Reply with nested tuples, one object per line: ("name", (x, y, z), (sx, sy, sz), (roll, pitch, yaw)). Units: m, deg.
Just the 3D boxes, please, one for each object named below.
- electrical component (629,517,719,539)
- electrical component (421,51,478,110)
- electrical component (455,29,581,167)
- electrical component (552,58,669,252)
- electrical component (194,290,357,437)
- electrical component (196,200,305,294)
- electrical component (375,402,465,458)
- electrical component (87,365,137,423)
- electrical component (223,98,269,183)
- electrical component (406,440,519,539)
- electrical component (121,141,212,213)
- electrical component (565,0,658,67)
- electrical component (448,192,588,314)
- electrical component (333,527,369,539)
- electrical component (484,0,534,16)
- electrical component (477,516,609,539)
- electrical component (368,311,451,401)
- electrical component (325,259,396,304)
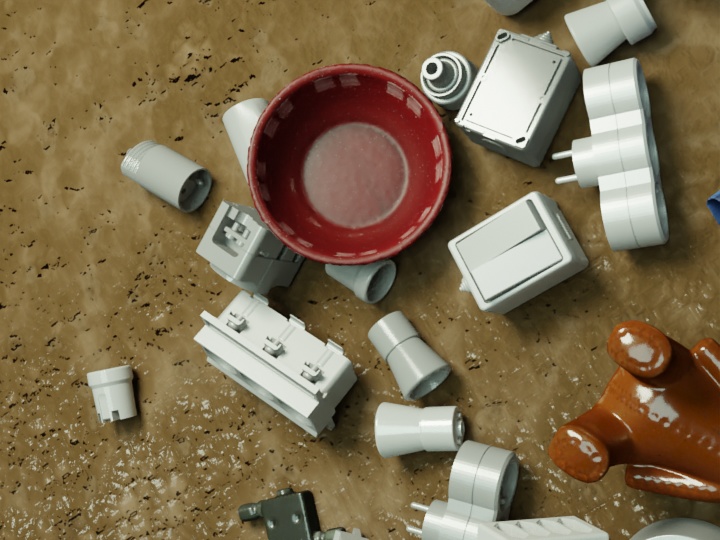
("electrical component", (0.224, 0.231, 0.747), (0.108, 0.060, 0.108), (-2, 86, 25))
("electrical component", (0.068, -0.151, 0.845), (0.043, 0.062, 0.043), (-2, 85, 25))
("electrical component", (0.126, -0.135, 0.822), (0.062, 0.061, 0.096), (26, 89, 24))
("electrical component", (0.179, -0.081, 0.794), (0.074, 0.052, 0.138), (-10, 82, 24))
("electrical component", (-0.067, 0.073, 0.886), (0.121, 0.078, 0.063), (31, 70, 23))
("electrical component", (-0.087, -0.017, 0.892), (0.050, 0.089, 0.055), (33, 100, 23))
("electrical component", (0.049, 0.125, 0.846), (0.065, 0.044, 0.044), (-4, 84, 20))
("electrical component", (-0.223, 0.112, 0.973), (0.040, 0.040, 0.046), (-12, 87, 23))
("electrical component", (-0.069, -0.111, 0.915), (0.079, 0.044, 0.077), (-28, 75, 20))
("electrical component", (0.071, 0.198, 0.824), (0.074, 0.052, 0.138), (11, 91, 25))
("electrical component", (-0.177, -0.088, 0.964), (0.081, 0.043, 0.043), (30, 99, 24))
("electrical component", (0.187, -0.184, 0.802), (0.055, 0.045, 0.045), (-28, 75, 20))
("electrical component", (0.113, -0.009, 0.815), (0.096, 0.061, 0.061), (-31, 74, 19))
("electrical component", (0.007, 0.236, 0.840), (0.064, 0.081, 0.042), (13, 93, -4))
("electrical component", (0.130, -0.244, 0.825), (0.095, 0.059, 0.053), (-37, 72, 18))
("electrical component", (0.130, 0.223, 0.775), (0.047, 0.083, 0.075), (-169, 81, -68))
("electrical component", (0.036, 0.066, 0.856), (0.044, 0.044, 0.065), (-43, 66, 16))
("electrical component", (0.000, 0.000, 0.879), (0.046, 0.040, 0.040), (31, 99, 29))
